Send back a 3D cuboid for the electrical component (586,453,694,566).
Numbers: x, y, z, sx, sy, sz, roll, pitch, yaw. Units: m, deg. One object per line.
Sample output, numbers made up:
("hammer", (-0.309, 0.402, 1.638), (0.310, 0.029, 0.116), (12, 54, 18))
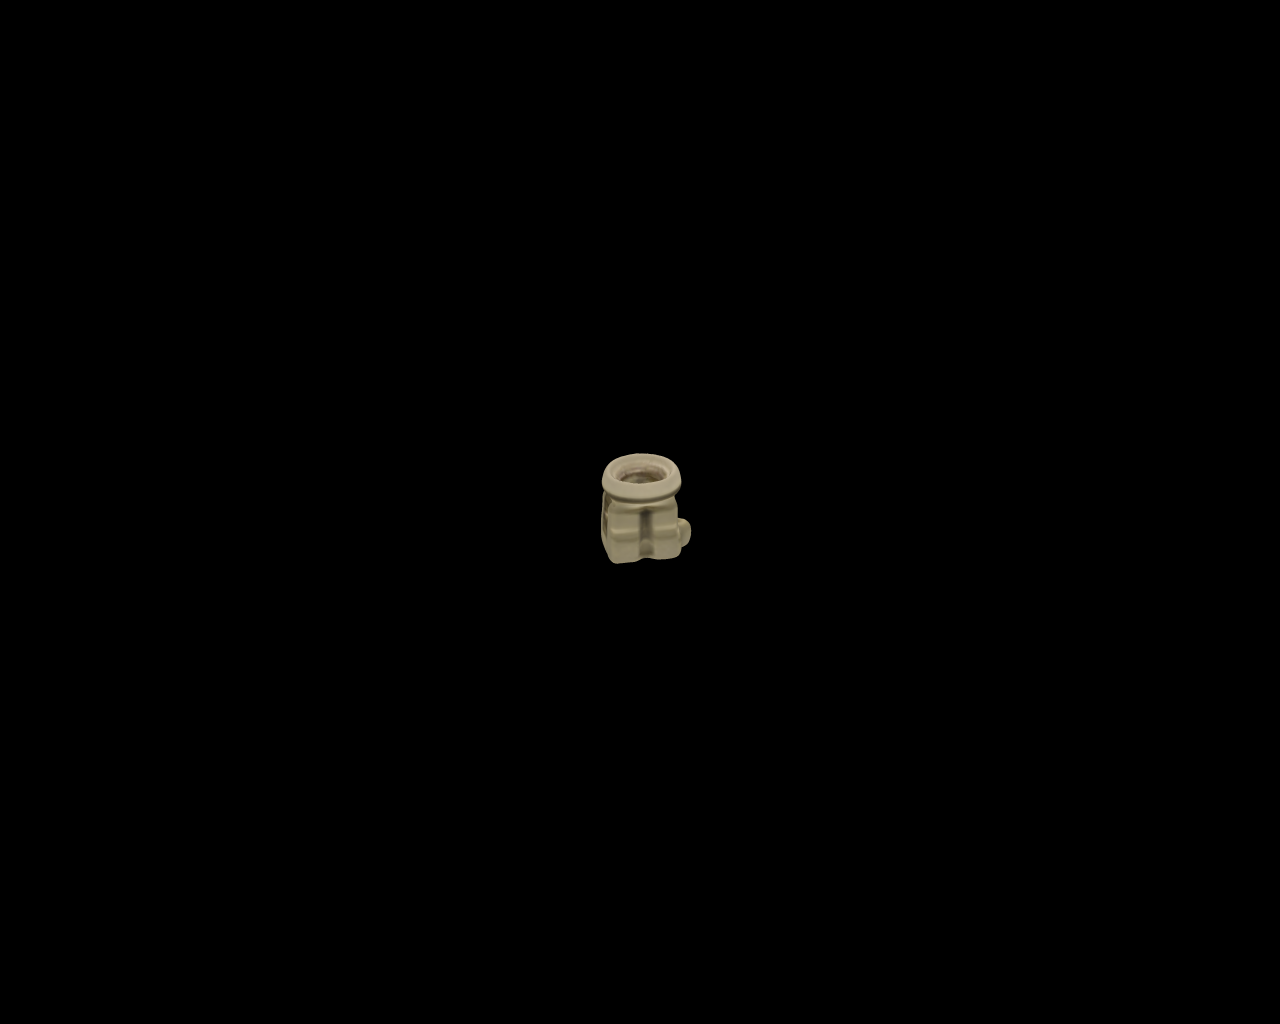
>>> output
("electrical component", (0.001, -0.003, 0.650), (0.066, 0.055, 0.048), (-6, 28, -12))
